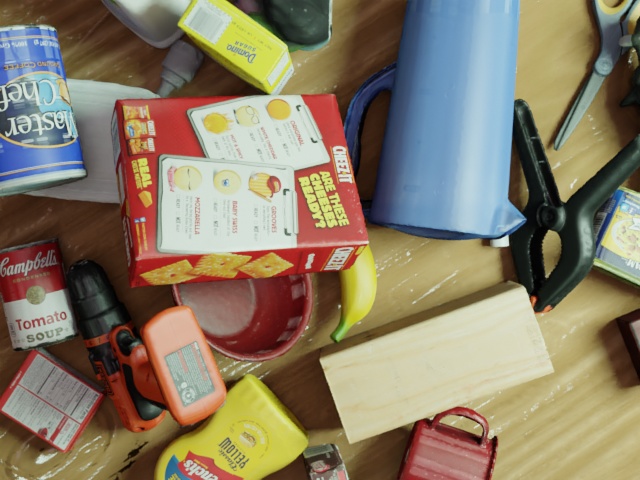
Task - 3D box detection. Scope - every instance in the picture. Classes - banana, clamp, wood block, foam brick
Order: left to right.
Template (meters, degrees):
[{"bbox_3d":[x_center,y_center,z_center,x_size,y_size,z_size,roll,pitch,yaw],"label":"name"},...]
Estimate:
[{"bbox_3d":[0.011,-0.001,1.066,0.069,0.037,0.198,-19,84,-22],"label":"banana"},{"bbox_3d":[0.111,0.117,1.050,0.206,0.091,0.090,-20,91,2],"label":"wood block"},{"bbox_3d":[0.240,-0.026,1.033,0.036,0.165,0.210,-2,101,-40],"label":"clamp"},{"bbox_3d":[0.338,0.106,1.065,0.051,0.053,0.078,-22,93,1],"label":"foam brick"}]

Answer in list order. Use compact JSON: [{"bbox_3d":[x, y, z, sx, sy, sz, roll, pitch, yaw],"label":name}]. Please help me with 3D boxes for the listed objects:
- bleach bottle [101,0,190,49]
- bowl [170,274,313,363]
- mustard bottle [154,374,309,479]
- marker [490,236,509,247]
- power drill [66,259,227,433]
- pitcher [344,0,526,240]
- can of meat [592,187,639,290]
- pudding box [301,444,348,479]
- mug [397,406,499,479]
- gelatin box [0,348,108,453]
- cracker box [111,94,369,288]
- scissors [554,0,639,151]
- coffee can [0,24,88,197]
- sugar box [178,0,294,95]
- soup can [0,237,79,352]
[{"bbox_3d":[-0.176,-0.239,0.960,0.102,0.251,0.068,39,92,-1],"label":"bleach bottle"},{"bbox_3d":[-0.087,0.046,1.045,0.161,0.055,0.162,14,64,-32],"label":"bowl"},{"bbox_3d":[-0.109,0.232,1.074,0.191,0.058,0.096,-43,92,3],"label":"mustard bottle"},{"bbox_3d":[0.178,-0.054,1.078,0.020,0.020,0.121,-4,92,1],"label":"marker"},{"bbox_3d":[-0.169,0.101,1.011,0.057,0.188,0.184,-28,101,-29],"label":"power drill"},{"bbox_3d":[0.115,-0.122,1.029,0.149,0.145,0.243,7,88,-25],"label":"pitcher"},{"bbox_3d":[0.317,0.002,1.060,0.102,0.057,0.084,24,91,0],"label":"can of meat"},{"bbox_3d":[0.013,0.254,1.045,0.039,0.113,0.090,-15,92,-3],"label":"pudding box"},{"bbox_3d":[0.126,0.215,1.050,0.081,0.093,0.117,18,116,5],"label":"mug"},{"bbox_3d":[-0.273,0.163,1.088,0.089,0.030,0.073,33,91,-1],"label":"gelatin box"},{"bbox_3d":[-0.079,-0.048,0.991,0.213,0.072,0.164,-4,66,-18],"label":"cracker box"},{"bbox_3d":[0.276,-0.194,1.073,0.096,0.016,0.202,45,92,1],"label":"scissors"},{"bbox_3d":[-0.278,-0.116,0.979,0.103,0.103,0.140,-12,92,1],"label":"coffee can"},{"bbox_3d":[-0.075,-0.178,0.999,0.093,0.176,0.048,35,90,0],"label":"sugar box"},{"bbox_3d":[-0.284,0.054,1.065,0.068,0.068,0.102,-12,93,1],"label":"soup can"}]
